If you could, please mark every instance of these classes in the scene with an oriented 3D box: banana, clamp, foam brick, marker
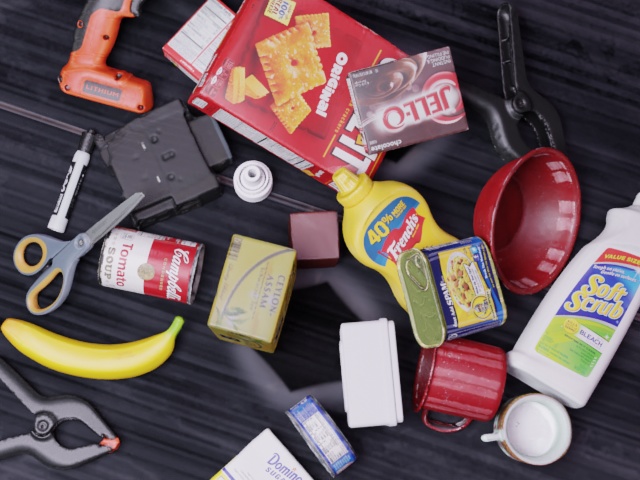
[{"bbox_3d":[-0.242,0.116,1.151,0.197,0.037,0.069,-1,92,-1],"label":"banana"},{"bbox_3d":[-0.302,0.207,1.136,0.171,0.039,0.120,22,82,2],"label":"clamp"},{"bbox_3d":[0.218,-0.158,1.201,0.210,0.036,0.164,49,63,-9],"label":"clamp"},{"bbox_3d":[-0.008,0.001,1.161,0.051,0.078,0.053,-2,80,-4],"label":"foam brick"},{"bbox_3d":[-0.275,-0.067,1.192,0.020,0.020,0.121,18,80,1],"label":"marker"}]

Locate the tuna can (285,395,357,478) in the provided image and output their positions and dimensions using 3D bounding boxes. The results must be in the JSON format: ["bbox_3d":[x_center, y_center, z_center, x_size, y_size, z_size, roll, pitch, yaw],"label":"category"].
[{"bbox_3d":[0.002,0.206,1.123,0.033,0.086,0.086,-36,84,-9],"label":"tuna can"}]

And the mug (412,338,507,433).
[{"bbox_3d":[0.146,0.157,1.141,0.081,0.093,0.117,13,113,-3],"label":"mug"}]

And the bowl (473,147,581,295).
[{"bbox_3d":[0.216,-0.024,1.160,0.055,0.161,0.162,15,77,45],"label":"bowl"}]

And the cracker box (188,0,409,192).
[{"bbox_3d":[-0.011,-0.170,1.167,0.213,0.072,0.164,30,81,-13],"label":"cracker box"}]

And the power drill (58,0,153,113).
[{"bbox_3d":[-0.203,-0.239,1.166,0.184,0.057,0.188,15,107,1],"label":"power drill"}]

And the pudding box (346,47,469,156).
[{"bbox_3d":[0.092,-0.146,1.124,0.113,0.039,0.090,-15,97,0],"label":"pudding box"}]

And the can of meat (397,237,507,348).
[{"bbox_3d":[0.136,0.051,1.095,0.083,0.058,0.102,-12,85,-26],"label":"can of meat"}]

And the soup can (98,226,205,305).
[{"bbox_3d":[-0.182,0.027,1.156,0.102,0.068,0.068,12,80,0],"label":"soup can"}]

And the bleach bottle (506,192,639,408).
[{"bbox_3d":[0.301,0.054,1.172,0.102,0.068,0.250,30,79,4],"label":"bleach bottle"}]

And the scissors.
[{"bbox_3d":[-0.266,-0.006,1.137,0.096,0.016,0.202,47,114,21],"label":"scissors"}]

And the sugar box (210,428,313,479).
[{"bbox_3d":[-0.091,0.291,1.127,0.176,0.048,0.093,-40,84,-11],"label":"sugar box"}]

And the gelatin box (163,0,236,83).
[{"bbox_3d":[-0.123,-0.223,1.218,0.073,0.030,0.089,41,82,6],"label":"gelatin box"}]

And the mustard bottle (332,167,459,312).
[{"bbox_3d":[0.081,-0.006,1.139,0.096,0.058,0.191,-46,110,-5],"label":"mustard bottle"}]
